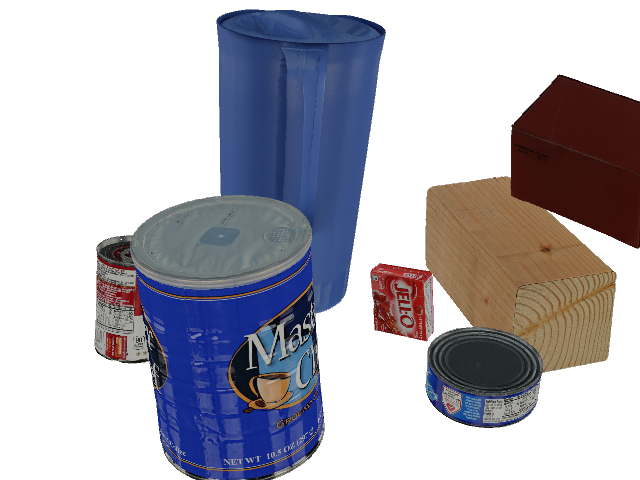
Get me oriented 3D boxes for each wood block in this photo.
[{"bbox_3d":[0.172,0.025,0.965,0.090,0.090,0.206,-8,28,-13],"label":"wood block"}]

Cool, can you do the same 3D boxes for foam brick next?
[{"bbox_3d":[0.145,-0.043,0.559,0.078,0.053,0.051,27,56,31],"label":"foam brick"}]

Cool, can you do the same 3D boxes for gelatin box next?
[{"bbox_3d":[0.103,0.077,1.336,0.073,0.089,0.030,10,31,28],"label":"gelatin box"}]

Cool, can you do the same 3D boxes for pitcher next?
[{"bbox_3d":[-0.023,-0.061,0.872,0.145,0.243,0.148,22,28,37],"label":"pitcher"}]

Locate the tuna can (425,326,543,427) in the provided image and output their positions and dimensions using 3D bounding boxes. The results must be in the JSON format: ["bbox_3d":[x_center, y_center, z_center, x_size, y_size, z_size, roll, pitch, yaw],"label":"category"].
[{"bbox_3d":[0.122,0.102,0.801,0.086,0.034,0.086,1,29,-1],"label":"tuna can"}]

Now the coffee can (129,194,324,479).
[{"bbox_3d":[-0.052,0.057,0.633,0.103,0.140,0.103,-3,28,1],"label":"coffee can"}]

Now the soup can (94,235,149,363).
[{"bbox_3d":[-0.176,0.055,0.995,0.068,0.102,0.068,6,21,-2],"label":"soup can"}]
